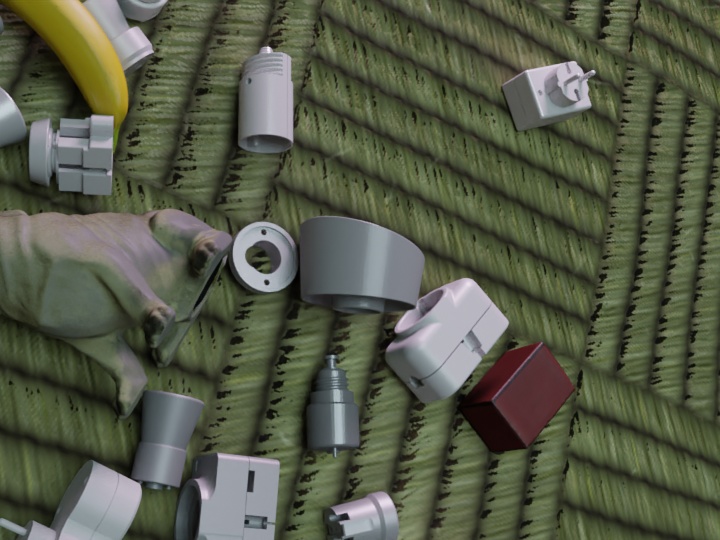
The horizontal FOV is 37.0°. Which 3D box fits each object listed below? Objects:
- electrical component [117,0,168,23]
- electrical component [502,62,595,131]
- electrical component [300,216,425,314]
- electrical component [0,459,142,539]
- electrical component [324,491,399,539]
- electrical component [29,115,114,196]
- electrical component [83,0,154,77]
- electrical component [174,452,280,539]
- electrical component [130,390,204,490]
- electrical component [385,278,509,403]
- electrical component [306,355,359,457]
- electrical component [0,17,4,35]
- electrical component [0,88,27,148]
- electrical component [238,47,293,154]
[{"bbox_3d":[-0.163,-0.217,0.814,0.043,0.062,0.043,8,74,-28],"label":"electrical component"},{"bbox_3d":[0.184,-0.166,0.990,0.066,0.077,0.047,-16,86,-32],"label":"electrical component"},{"bbox_3d":[0.000,0.000,0.831,0.099,0.099,0.064,10,79,-27],"label":"electrical component"},{"bbox_3d":[-0.204,0.185,0.692,0.074,0.052,0.138,32,64,-19],"label":"electrical component"},{"bbox_3d":[0.001,0.192,0.816,0.046,0.040,0.040,-7,81,-25],"label":"electrical component"},{"bbox_3d":[-0.203,-0.082,0.760,0.055,0.066,0.048,2,45,-12],"label":"electrical component"},{"bbox_3d":[-0.186,-0.172,0.799,0.045,0.045,0.055,-42,100,-31],"label":"electrical component"},{"bbox_3d":[-0.095,0.177,0.758,0.056,0.050,0.089,12,72,-27],"label":"electrical component"},{"bbox_3d":[-0.138,0.121,0.755,0.044,0.044,0.065,18,74,-25],"label":"electrical component"},{"bbox_3d":[0.068,0.054,0.881,0.059,0.054,0.095,49,60,-10],"label":"electrical component"},{"bbox_3d":[-0.021,0.105,0.824,0.040,0.040,0.078,6,75,-28],"label":"electrical component"},{"bbox_3d":[-0.282,-0.164,0.743,0.045,0.045,0.055,47,60,-11],"label":"electrical component"},{"bbox_3d":[-0.264,-0.096,0.735,0.055,0.045,0.045,-39,98,-31],"label":"electrical component"},{"bbox_3d":[-0.075,-0.138,0.855,0.043,0.043,0.081,7,74,-28],"label":"electrical component"}]
